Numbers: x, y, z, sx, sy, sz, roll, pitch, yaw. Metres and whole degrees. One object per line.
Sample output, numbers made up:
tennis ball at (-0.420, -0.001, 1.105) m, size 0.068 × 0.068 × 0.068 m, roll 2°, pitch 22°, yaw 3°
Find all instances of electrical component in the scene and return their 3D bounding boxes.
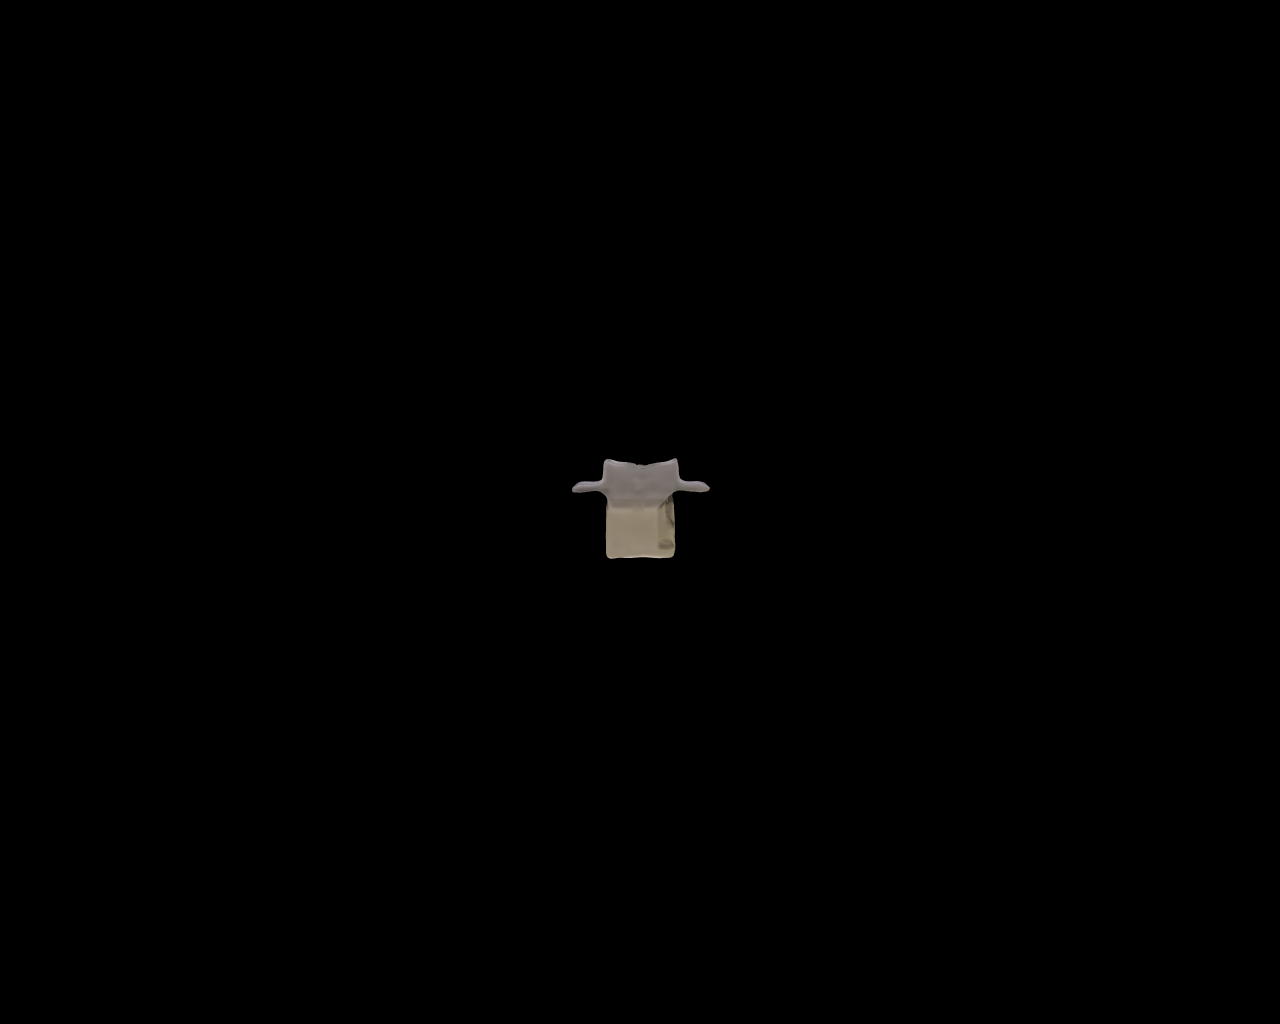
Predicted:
electrical component at (0.001, -0.003, 0.650) m, size 0.081 × 0.063 × 0.042 m, roll 0°, pitch 4°, yaw 2°
